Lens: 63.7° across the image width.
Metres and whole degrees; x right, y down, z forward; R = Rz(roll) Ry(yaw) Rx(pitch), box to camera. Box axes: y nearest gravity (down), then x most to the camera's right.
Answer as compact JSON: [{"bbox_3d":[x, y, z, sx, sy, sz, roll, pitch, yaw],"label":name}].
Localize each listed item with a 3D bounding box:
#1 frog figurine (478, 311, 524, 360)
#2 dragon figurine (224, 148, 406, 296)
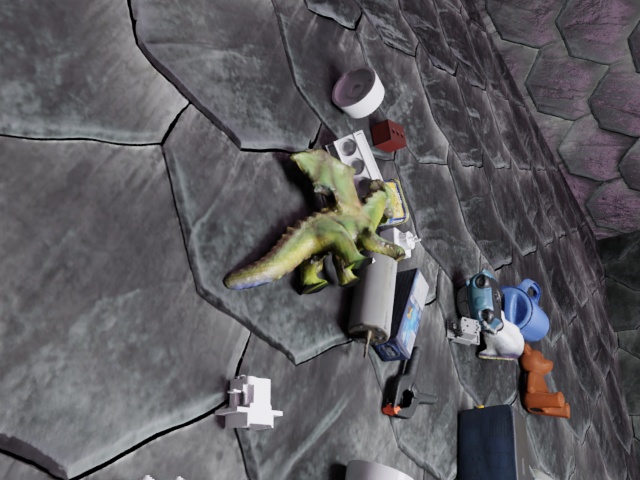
[{"bbox_3d":[0.474,0.235,1.362,0.137,0.122,0.161,12,75,-30],"label":"frog figurine"},{"bbox_3d":[0.003,-0.044,0.879,0.411,0.120,0.246,-1,64,-40],"label":"dragon figurine"}]
